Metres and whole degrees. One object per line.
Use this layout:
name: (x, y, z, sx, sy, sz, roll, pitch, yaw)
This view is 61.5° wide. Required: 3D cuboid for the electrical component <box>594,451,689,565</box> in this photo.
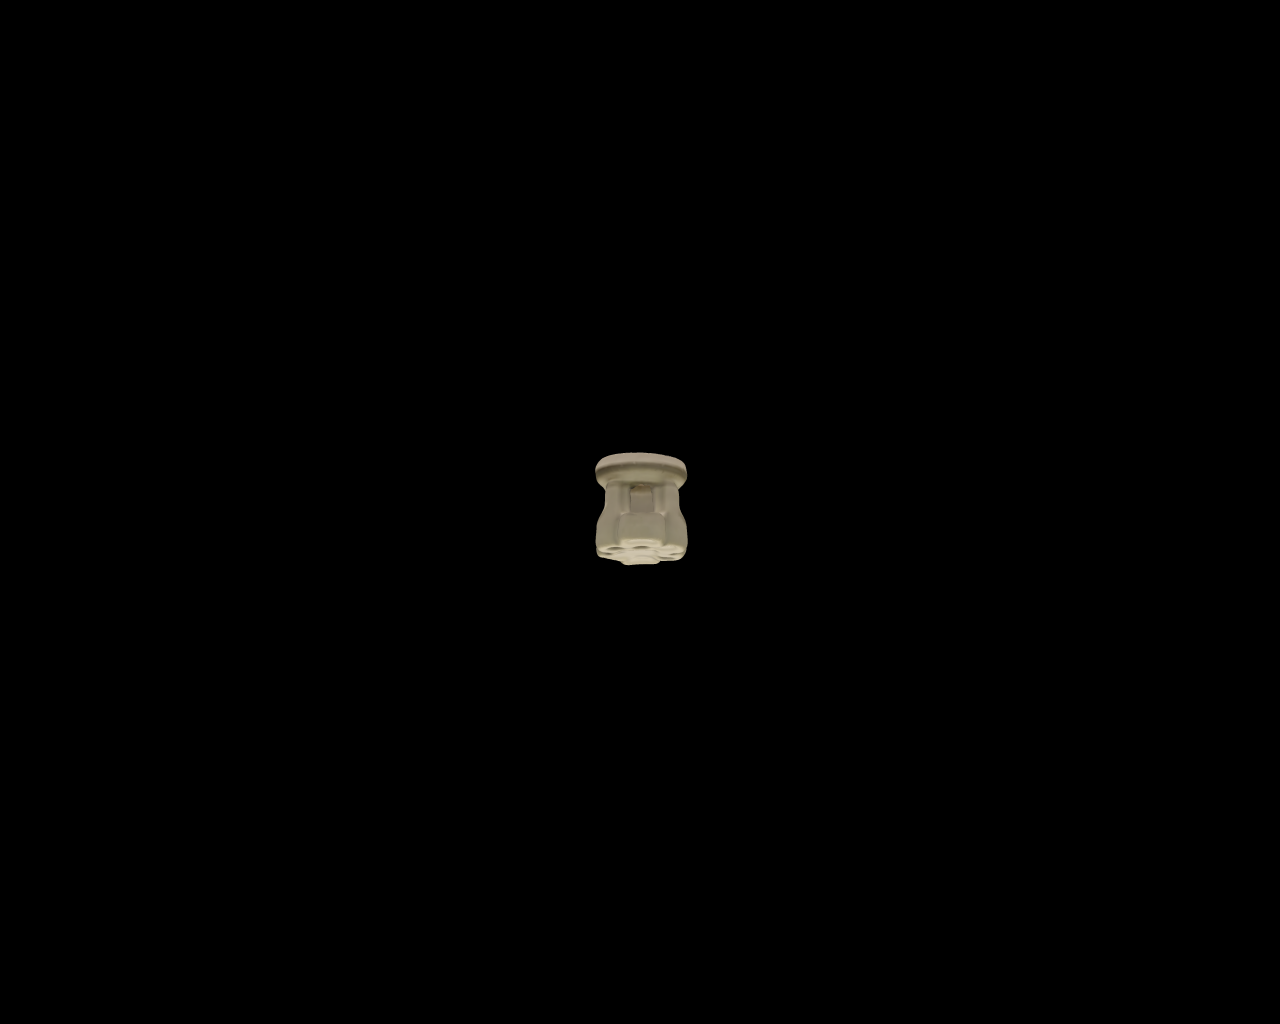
electrical component: (0.001, -0.003, 0.650, 0.058, 0.057, 0.078, 0, -13, 0)
